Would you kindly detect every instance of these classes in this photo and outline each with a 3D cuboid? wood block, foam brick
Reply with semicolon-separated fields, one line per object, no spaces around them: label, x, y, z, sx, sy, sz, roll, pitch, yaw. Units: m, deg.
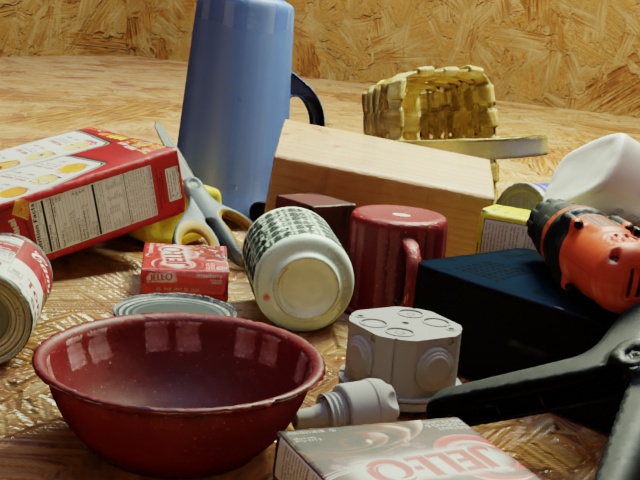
wood block;0.055;-0.041;1.029;0.206;0.091;0.090;11;29;-1
foam brick;-0.006;0.001;0.948;0.052;0.078;0.051;-5;15;-41

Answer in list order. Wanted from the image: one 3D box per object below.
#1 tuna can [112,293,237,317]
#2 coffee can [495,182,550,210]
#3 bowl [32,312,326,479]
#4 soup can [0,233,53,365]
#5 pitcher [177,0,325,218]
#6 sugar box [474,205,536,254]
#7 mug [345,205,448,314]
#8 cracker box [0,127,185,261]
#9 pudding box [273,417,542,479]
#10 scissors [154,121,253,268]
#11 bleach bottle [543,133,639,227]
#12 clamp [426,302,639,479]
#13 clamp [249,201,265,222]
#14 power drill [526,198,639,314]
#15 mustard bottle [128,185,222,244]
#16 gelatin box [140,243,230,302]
tuna can;-0.101;0.064;0.743;0.086;0.034;0.086;4;13;-1
coffee can;0.242;-0.002;0.983;0.140;0.103;0.103;-1;14;-24
bowl;-0.079;0.089;0.597;0.162;0.055;0.162;4;13;-1
soup can;-0.225;0.040;0.736;0.068;0.068;0.102;2;14;-7
pitcher;-0.082;-0.145;1.186;0.145;0.243;0.149;10;8;31
sugar box;0.210;0.031;0.854;0.176;0.093;0.048;12;16;26
mug;0.064;0.020;0.878;0.093;0.081;0.117;3;13;-6
cracker box;-0.254;-0.036;0.959;0.213;0.072;0.164;-23;26;-35
pudding box;0.044;0.124;0.527;0.113;0.039;0.090;-2;14;-26
scissors;-0.131;-0.038;1.014;0.096;0.016;0.202;-27;61;-38
bleach bottle;0.317;0.006;0.899;0.250;0.068;0.103;31;-20;-13
clamp;0.169;0.076;0.596;0.209;0.036;0.165;-34;28;-18
clamp;0.016;-0.010;1.094;0.171;0.039;0.120;0;25;-8
power drill;0.245;0.012;0.726;0.187;0.057;0.184;3;14;-5
mustard bottle;-0.194;-0.043;1.112;0.096;0.058;0.192;-23;27;-37
gelatin box;-0.115;0.026;0.908;0.073;0.030;0.089;2;13;-7
